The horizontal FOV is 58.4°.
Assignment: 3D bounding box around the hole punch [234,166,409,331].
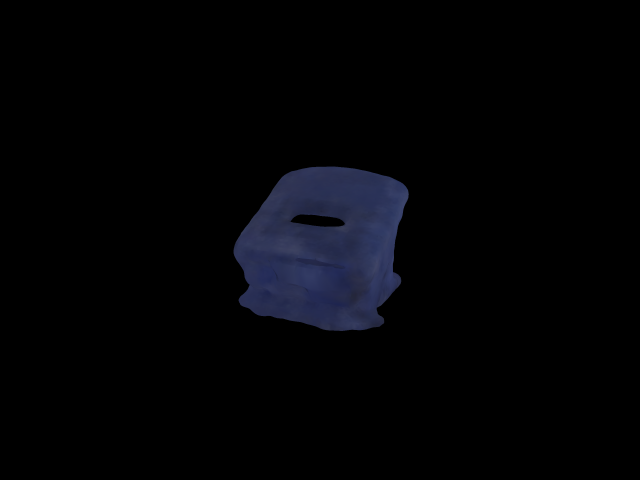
[{"bbox_3d":[0.004,0.001,0.400,0.108,0.091,0.101,8,20,23],"label":"hole punch"}]
